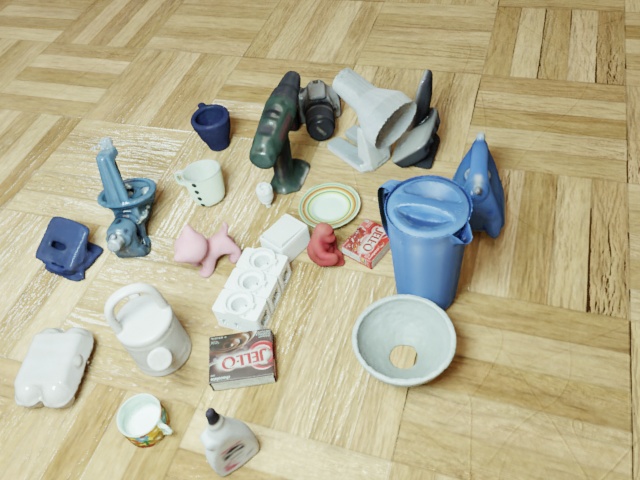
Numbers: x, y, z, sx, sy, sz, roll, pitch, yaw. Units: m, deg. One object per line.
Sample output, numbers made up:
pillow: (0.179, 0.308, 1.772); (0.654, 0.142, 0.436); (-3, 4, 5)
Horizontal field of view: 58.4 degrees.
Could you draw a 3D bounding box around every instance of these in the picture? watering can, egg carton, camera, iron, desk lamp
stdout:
watering can: (-0.286, 0.145, 0.958); (0.172, 0.194, 0.101); (28, 60, 28)
egg carton: (-0.461, 0.222, 1.002); (0.107, 0.069, 0.150); (-3, 50, 7)
camera: (-0.019, -0.305, 1.353); (0.143, 0.101, 0.136); (-8, 50, 3)
iron: (0.310, -0.130, 1.130); (0.118, 0.142, 0.258); (4, 51, 13)
desk lamp: (0.100, -0.248, 1.214); (0.118, 0.214, 0.202); (-38, 55, -21)

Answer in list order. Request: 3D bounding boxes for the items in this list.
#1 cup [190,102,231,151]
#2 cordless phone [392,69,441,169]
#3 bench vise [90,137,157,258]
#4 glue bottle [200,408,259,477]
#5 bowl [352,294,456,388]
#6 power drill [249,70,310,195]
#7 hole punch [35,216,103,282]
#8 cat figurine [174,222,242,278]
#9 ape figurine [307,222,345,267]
cup: (-0.256, -0.267, 1.362); (0.092, 0.095, 0.117); (-27, 52, -13)
cordless phone: (0.207, -0.257, 1.223); (0.094, 0.185, 0.147); (8, 52, 15)
bench vise: (-0.389, -0.083, 1.147); (0.121, 0.220, 0.207); (-19, 50, -7)
glue bottle: (-0.140, 0.285, 0.832); (0.078, 0.173, 0.037); (-36, 54, -20)
bowl: (0.139, 0.177, 0.944); (0.167, 0.075, 0.167); (-4, 50, 5)
power drill: (-0.078, -0.212, 1.214); (0.075, 0.209, 0.230); (8, 52, 16)
hole punch: (-0.517, 0.017, 1.168); (0.108, 0.091, 0.101); (16, 55, 21)
cat figurine: (-0.226, 0.010, 1.111); (0.128, 0.118, 0.067); (-31, 53, -17)
ape figurine: (0.010, 0.004, 1.097); (0.076, 0.092, 0.078); (8, 52, 15)
